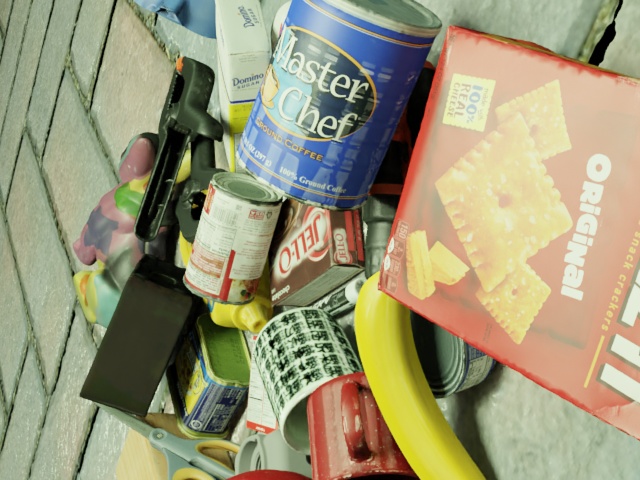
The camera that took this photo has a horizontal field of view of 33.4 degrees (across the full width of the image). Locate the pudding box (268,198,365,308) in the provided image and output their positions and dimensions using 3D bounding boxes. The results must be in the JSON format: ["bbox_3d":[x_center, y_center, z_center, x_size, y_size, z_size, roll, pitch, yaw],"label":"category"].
[{"bbox_3d":[-0.006,0.001,0.934,0.114,0.039,0.090,-39,50,54],"label":"pudding box"}]

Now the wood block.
[{"bbox_3d":[-0.131,0.273,1.049,0.090,0.090,0.206,-67,31,27],"label":"wood block"}]

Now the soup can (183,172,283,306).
[{"bbox_3d":[-0.078,-0.002,0.955,0.069,0.068,0.102,49,127,56],"label":"soup can"}]

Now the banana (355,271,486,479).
[{"bbox_3d":[0.064,0.102,0.700,0.070,0.037,0.198,-15,96,60],"label":"banana"}]

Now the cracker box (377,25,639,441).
[{"bbox_3d":[0.139,-0.007,0.561,0.214,0.071,0.164,30,111,43],"label":"cracker box"}]

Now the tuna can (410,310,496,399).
[{"bbox_3d":[0.082,0.063,0.728,0.086,0.033,0.086,28,125,50],"label":"tuna can"}]

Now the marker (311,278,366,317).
[{"bbox_3d":[0.007,0.058,0.916,0.121,0.020,0.020,-34,53,56],"label":"marker"}]

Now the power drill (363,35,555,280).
[{"bbox_3d":[0.089,-0.053,0.744,0.188,0.057,0.184,-10,74,62],"label":"power drill"}]

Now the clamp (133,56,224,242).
[{"bbox_3d":[-0.142,-0.108,1.075,0.165,0.036,0.210,-53,27,31],"label":"clamp"}]

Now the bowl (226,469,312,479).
[{"bbox_3d":[-0.023,0.234,0.837,0.055,0.162,0.162,-46,-2,-43],"label":"bowl"}]

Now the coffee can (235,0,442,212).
[{"bbox_3d":[0.011,-0.105,0.745,0.140,0.102,0.103,-67,31,24],"label":"coffee can"}]

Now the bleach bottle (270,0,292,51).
[{"bbox_3d":[-0.010,-0.138,0.931,0.251,0.068,0.103,-104,17,-56],"label":"bleach bottle"}]

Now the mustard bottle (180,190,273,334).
[{"bbox_3d":[-0.088,0.031,1.065,0.096,0.058,0.192,-67,31,23],"label":"mustard bottle"}]

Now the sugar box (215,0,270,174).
[{"bbox_3d":[-0.073,-0.151,1.031,0.176,0.048,0.093,98,162,-55],"label":"sugar box"}]

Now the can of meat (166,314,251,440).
[{"bbox_3d":[-0.111,0.137,1.084,0.084,0.057,0.102,-61,34,32],"label":"can of meat"}]

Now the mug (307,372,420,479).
[{"bbox_3d":[0.031,0.141,0.758,0.117,0.093,0.081,65,-164,-54],"label":"mug"}]

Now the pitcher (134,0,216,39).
[{"bbox_3d":[-0.101,-0.349,1.131,0.149,0.144,0.243,51,125,39],"label":"pitcher"}]

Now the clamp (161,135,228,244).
[{"bbox_3d":[-0.126,-0.035,1.069,0.120,0.039,0.171,-61,30,19],"label":"clamp"}]

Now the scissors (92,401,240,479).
[{"bbox_3d":[-0.157,0.208,1.028,0.096,0.202,0.016,-57,-25,-48],"label":"scissors"}]

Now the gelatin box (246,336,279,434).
[{"bbox_3d":[-0.038,0.133,0.973,0.073,0.030,0.089,-5,79,64],"label":"gelatin box"}]
